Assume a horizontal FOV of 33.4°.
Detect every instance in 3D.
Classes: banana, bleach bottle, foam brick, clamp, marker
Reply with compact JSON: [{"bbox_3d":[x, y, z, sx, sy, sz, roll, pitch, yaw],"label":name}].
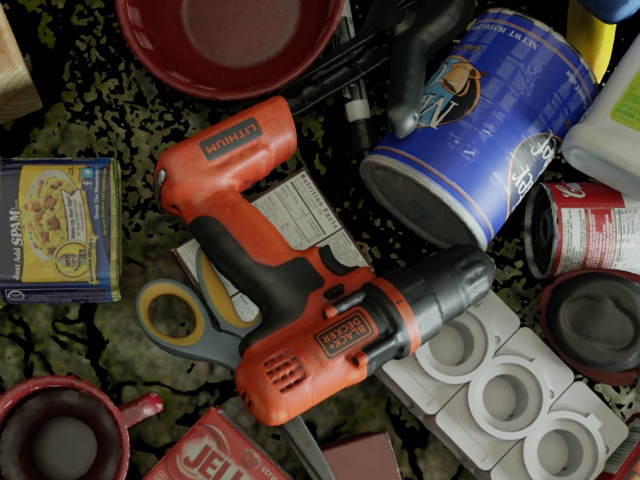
[{"bbox_3d":[0.204,-0.199,0.782,0.037,0.069,0.198,8,86,17],"label":"banana"},{"bbox_3d":[0.263,-0.143,0.697,0.103,0.068,0.251,29,86,14],"label":"bleach bottle"},{"bbox_3d":[0.021,0.156,0.695,0.051,0.078,0.053,-15,81,-9],"label":"foam brick"},{"bbox_3d":[0.045,-0.137,0.738,0.120,0.039,0.171,11,55,33],"label":"clamp"},{"bbox_3d":[0.023,-0.117,0.775,0.020,0.020,0.121,-10,81,-7],"label":"marker"}]

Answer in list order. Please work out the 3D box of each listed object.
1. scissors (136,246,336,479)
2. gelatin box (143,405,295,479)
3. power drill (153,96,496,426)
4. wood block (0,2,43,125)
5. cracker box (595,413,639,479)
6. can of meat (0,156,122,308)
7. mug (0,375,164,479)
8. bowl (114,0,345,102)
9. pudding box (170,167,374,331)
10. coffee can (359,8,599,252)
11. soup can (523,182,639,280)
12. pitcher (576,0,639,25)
[{"bbox_3d":[-0.055,0.090,0.671,0.096,0.016,0.202,-15,68,-6],"label":"scissors"},{"bbox_3d":[-0.063,0.165,0.704,0.089,0.030,0.073,43,86,6],"label":"gelatin box"},{"bbox_3d":[-0.004,0.001,0.676,0.184,0.057,0.188,-28,71,-22],"label":"power drill"},{"bbox_3d":[-0.274,-0.178,0.725,0.090,0.090,0.206,-23,83,-9],"label":"wood block"},{"bbox_3d":[0.252,0.242,0.703,0.213,0.072,0.164,38,80,2],"label":"cracker box"},{"bbox_3d":[-0.177,-0.006,0.719,0.084,0.057,0.102,-1,80,-7],"label":"can of meat"},{"bbox_3d":[-0.154,0.129,0.682,0.117,0.081,0.093,-29,84,-9],"label":"mug"},{"bbox_3d":[-0.059,-0.171,0.751,0.162,0.055,0.162,-1,84,6],"label":"bowl"},{"bbox_3d":[-0.033,0.017,0.736,0.113,0.039,0.090,-32,81,-12],"label":"pudding box"},{"bbox_3d":[0.109,-0.072,0.732,0.103,0.103,0.140,38,78,2],"label":"coffee can"},{"bbox_3d":[0.201,-0.007,0.745,0.102,0.068,0.068,-1,80,-6],"label":"soup can"},{"bbox_3d":[0.136,-0.252,0.685,0.243,0.145,0.149,44,88,2],"label":"pitcher"}]
